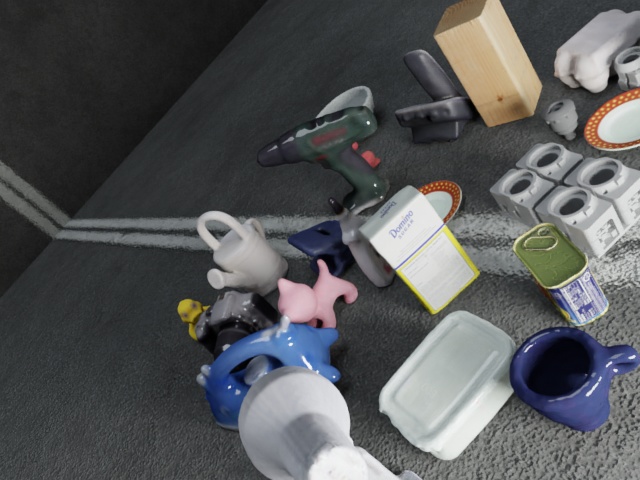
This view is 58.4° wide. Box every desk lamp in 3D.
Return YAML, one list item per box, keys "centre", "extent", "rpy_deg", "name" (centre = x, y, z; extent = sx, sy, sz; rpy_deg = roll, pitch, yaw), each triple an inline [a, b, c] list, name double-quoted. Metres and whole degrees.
- centre: [0.029, 0.241, 0.588]
  extent: [0.118, 0.214, 0.202]
  rpy_deg: [-49, 31, -11]
  name: "desk lamp"

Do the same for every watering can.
- centre: [-0.158, 0.022, 1.103]
  extent: [0.100, 0.194, 0.172]
  rpy_deg: [-31, 32, 19]
  name: "watering can"

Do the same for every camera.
- centre: [-0.163, 0.168, 1.015]
  extent: [0.143, 0.101, 0.137]
  rpy_deg: [-26, 34, 26]
  name: "camera"

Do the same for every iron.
- centre: [-0.099, 0.200, 0.859]
  extent: [0.258, 0.142, 0.118]
  rpy_deg: [-30, 32, 20]
  name: "iron"

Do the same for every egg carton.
- centre: [0.462, -0.311, 0.933]
  extent: [0.150, 0.070, 0.107]
  rpy_deg: [-42, 30, 1]
  name: "egg carton"

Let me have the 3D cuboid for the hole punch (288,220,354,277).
- centre: [0.009, 0.004, 1.034]
  extent: [0.101, 0.091, 0.108]
  rpy_deg: [-47, 31, -9]
  name: "hole punch"

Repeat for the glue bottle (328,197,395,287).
- centre: [0.064, -0.005, 0.900]
  extent: [0.037, 0.173, 0.078]
  rpy_deg: [-17, 39, 36]
  name: "glue bottle"

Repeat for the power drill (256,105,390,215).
- centre: [0.026, -0.144, 1.086]
  extent: [0.229, 0.209, 0.075]
  rpy_deg: [-30, 33, 20]
  name: "power drill"

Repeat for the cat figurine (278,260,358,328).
- centre: [-0.016, 0.091, 0.926]
  extent: [0.067, 0.118, 0.128]
  rpy_deg: [6, 55, 52]
  name: "cat figurine"

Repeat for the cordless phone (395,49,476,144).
- centre: [0.195, -0.280, 1.087]
  extent: [0.147, 0.185, 0.094]
  rpy_deg: [-3, 48, 47]
  name: "cordless phone"

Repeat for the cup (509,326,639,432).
- centre: [0.260, 0.143, 0.564]
  extent: [0.117, 0.095, 0.091]
  rpy_deg: [-23, 35, 29]
  name: "cup"

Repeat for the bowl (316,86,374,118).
- centre: [0.066, -0.279, 1.344]
  extent: [0.167, 0.075, 0.167]
  rpy_deg: [-29, 33, 21]
  name: "bowl"

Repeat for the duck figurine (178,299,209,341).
- centre: [-0.249, 0.151, 1.150]
  extent: [0.077, 0.086, 0.104]
  rpy_deg: [-49, 31, -11]
  name: "duck figurine"

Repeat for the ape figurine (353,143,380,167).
- centre: [0.069, -0.177, 1.194]
  extent: [0.076, 0.092, 0.077]
  rpy_deg: [-42, 30, 0]
  name: "ape figurine"
